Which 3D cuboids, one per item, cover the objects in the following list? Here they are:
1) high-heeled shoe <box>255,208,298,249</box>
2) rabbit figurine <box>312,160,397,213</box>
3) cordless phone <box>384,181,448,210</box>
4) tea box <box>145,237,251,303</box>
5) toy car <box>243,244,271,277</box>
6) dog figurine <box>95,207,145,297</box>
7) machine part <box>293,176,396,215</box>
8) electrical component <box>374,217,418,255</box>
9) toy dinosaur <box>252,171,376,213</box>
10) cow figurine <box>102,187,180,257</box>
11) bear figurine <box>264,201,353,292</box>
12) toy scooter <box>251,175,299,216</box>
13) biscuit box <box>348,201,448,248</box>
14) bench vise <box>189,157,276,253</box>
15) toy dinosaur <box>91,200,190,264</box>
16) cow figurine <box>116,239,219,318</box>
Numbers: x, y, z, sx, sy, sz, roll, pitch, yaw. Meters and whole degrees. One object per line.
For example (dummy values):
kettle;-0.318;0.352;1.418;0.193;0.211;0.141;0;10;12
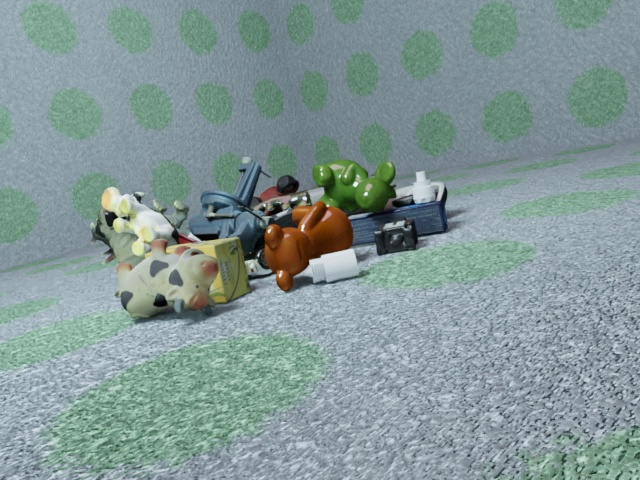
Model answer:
high-heeled shoe;-0.126;-0.021;1.229;0.249;0.086;0.145;-32;29;0
rabbit figurine;0.089;-0.098;1.111;0.159;0.121;0.170;-17;27;-26
cordless phone;0.193;-0.081;1.211;0.147;0.088;0.184;-5;5;39
tea box;-0.208;0.055;0.906;0.170;0.098;0.068;-8;8;35
toy car;-0.090;0.025;1.055;0.074;0.056;0.202;-7;16;39
dog figurine;-0.371;0.008;1.131;0.121;0.190;0.172;-9;7;20
machine part;0.057;-0.094;1.235;0.243;0.079;0.079;-14;8;-7
electrical component;0.144;-0.010;1.007;0.075;0.047;0.119;-10;8;11
toy dinosaur;0.034;-0.103;1.372;0.472;0.104;0.199;-6;29;2
cow figurine;-0.339;-0.042;1.024;0.098;0.167;0.068;-6;-44;-58
bear figurine;-0.036;0.010;0.913;0.132;0.120;0.196;-9;13;47
toy scooter;-0.120;-0.093;1.465;0.184;0.075;0.135;-35;-30;9
biscuit box;0.156;-0.033;1.096;0.203;0.062;0.059;-9;8;18
bench vise;-0.175;-0.082;1.162;0.224;0.240;0.128;-9;-36;42
toy dinosaur;-0.395;0.003;1.400;0.131;0.192;0.404;39;13;21
cow figurine;-0.230;0.069;0.816;0.195;0.127;0.085;-25;-26;32
